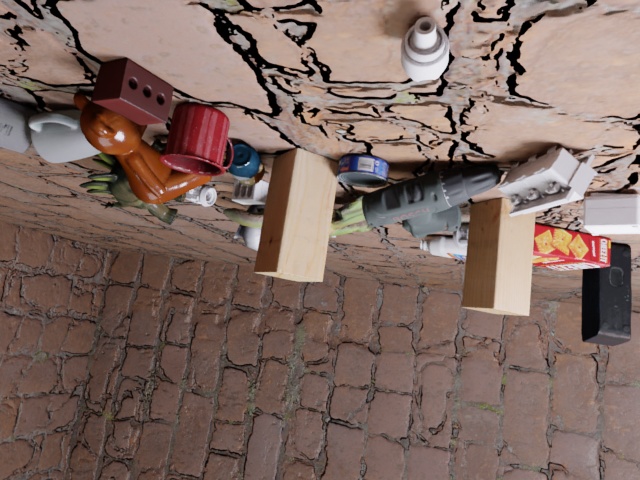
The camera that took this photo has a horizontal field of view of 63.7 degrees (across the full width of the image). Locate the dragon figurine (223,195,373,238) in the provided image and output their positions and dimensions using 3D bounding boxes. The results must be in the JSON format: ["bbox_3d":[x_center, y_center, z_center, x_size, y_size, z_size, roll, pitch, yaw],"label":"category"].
[{"bbox_3d":[0.003,-0.055,1.100,0.241,0.124,0.408,-23,-16,21],"label":"dragon figurine"}]

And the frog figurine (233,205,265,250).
[{"bbox_3d":[-0.109,-0.024,1.233,0.159,0.141,0.120,26,-43,-3],"label":"frog figurine"}]
